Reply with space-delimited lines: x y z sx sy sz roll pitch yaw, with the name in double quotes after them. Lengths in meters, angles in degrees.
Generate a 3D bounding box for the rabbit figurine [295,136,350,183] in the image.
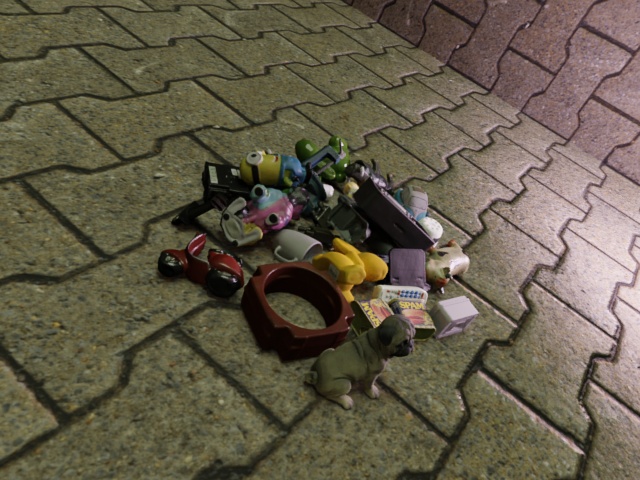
-0.005 -0.229 1.581 0.170 0.121 0.159 15 57 -39 "rabbit figurine"

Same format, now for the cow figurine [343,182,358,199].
0.130 -0.096 1.541 0.167 0.068 0.098 31 41 5 "cow figurine"

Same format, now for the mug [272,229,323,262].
-0.067 0.025 1.266 0.107 0.080 0.109 30 41 29 "mug"

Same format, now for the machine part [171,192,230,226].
-0.272 -0.070 1.221 0.039 0.139 0.084 64 28 -17 "machine part"

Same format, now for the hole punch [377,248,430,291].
0.198 0.082 1.354 0.142 0.092 0.115 3 82 -29 "hole punch"

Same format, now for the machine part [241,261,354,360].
-0.049 0.143 1.118 0.201 0.087 0.202 -3 44 -34 "machine part"

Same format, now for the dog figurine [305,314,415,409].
0.075 0.213 1.019 0.172 0.190 0.121 -9 49 -37 "dog figurine"

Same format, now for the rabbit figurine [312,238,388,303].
0.074 0.073 1.263 0.173 0.121 0.163 -9 32 -31 "rabbit figurine"

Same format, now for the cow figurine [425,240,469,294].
0.330 0.073 1.443 0.195 0.085 0.127 -10 44 -41 "cow figurine"

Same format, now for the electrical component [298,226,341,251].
-0.002 -0.004 1.366 0.102 0.045 0.078 10 11 -25 "electrical component"

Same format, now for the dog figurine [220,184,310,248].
-0.123 -0.065 1.304 0.108 0.191 0.219 58 18 4 "dog figurine"

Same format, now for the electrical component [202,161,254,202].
-0.232 -0.138 1.377 0.134 0.058 0.115 9 41 -23 "electrical component"

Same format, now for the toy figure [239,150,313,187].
-0.112 -0.172 1.353 0.180 0.089 0.082 10 9 -13 "toy figure"

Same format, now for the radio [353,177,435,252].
0.192 -0.060 1.420 0.229 0.073 0.131 41 14 -21 "radio"

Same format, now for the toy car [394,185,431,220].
0.279 -0.109 1.616 0.109 0.102 0.162 19 39 -12 "toy car"

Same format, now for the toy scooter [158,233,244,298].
-0.239 0.043 1.137 0.184 0.075 0.135 19 36 -2 "toy scooter"

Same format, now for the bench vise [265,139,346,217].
-0.041 -0.188 1.464 0.240 0.128 0.224 -38 74 -14 "bench vise"

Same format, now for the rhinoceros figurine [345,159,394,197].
0.148 -0.180 1.616 0.190 0.073 0.112 30 55 -40 "rhinoceros figurine"

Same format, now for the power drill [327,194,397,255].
0.093 -0.046 1.406 0.232 0.086 0.207 49 9 18 "power drill"

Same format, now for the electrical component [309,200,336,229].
0.009 -0.056 1.418 0.021 0.093 0.063 10 52 43 "electrical component"
